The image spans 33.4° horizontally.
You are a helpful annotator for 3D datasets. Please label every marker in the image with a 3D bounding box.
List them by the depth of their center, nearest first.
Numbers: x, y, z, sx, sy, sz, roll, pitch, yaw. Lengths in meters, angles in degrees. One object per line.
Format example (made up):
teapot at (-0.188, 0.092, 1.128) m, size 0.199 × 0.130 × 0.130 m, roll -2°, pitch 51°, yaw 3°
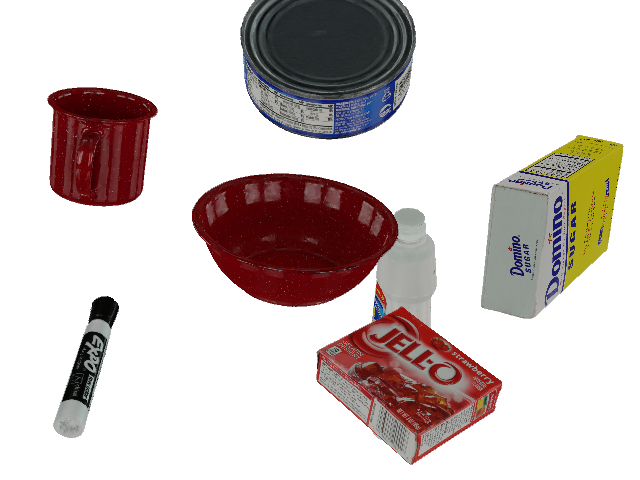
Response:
marker at (-0.152, 0.079, 0.701) m, size 0.020 × 0.020 × 0.121 m, roll 0°, pitch 37°, yaw 3°

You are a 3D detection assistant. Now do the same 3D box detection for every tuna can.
tuna can at (0.004, -0.092, 0.532) m, size 0.086 × 0.086 × 0.034 m, roll 0°, pitch -35°, yaw 0°

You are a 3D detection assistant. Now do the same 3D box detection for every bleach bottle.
bleach bottle at (0.079, 0.075, 1.031) m, size 0.068 × 0.251 × 0.102 m, roll -2°, pitch 36°, yaw -3°

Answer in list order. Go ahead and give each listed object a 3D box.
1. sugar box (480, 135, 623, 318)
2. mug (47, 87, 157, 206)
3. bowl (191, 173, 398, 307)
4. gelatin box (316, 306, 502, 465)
sugar box at (0.174, -0.014, 0.787) m, size 0.048 × 0.093 × 0.175 m, roll 13°, pitch 23°, yaw 26°
mug at (-0.192, -0.076, 0.919) m, size 0.093 × 0.081 × 0.117 m, roll 7°, pitch 23°, yaw -6°
bowl at (-0.021, 0.006, 0.843) m, size 0.162 × 0.055 × 0.162 m, roll 4°, pitch 28°, yaw -2°
gelatin box at (0.052, 0.085, 0.649) m, size 0.073 × 0.030 × 0.089 m, roll -24°, pitch 46°, yaw -34°
